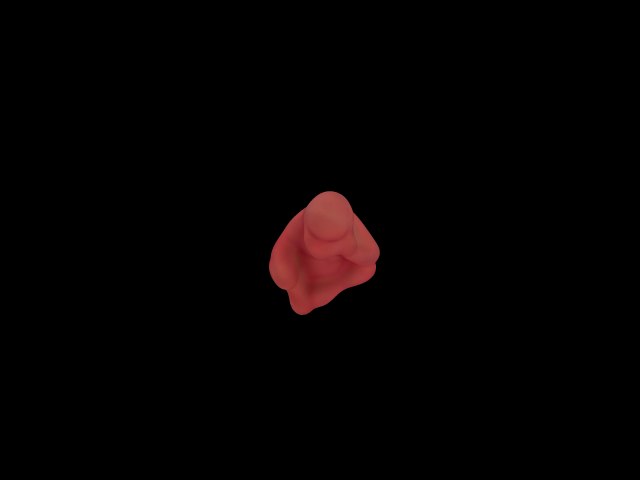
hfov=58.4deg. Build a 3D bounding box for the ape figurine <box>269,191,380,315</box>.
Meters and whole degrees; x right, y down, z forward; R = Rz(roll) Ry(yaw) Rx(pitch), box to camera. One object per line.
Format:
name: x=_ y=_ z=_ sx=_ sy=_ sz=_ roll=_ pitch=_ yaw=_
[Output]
ape figurine: x=0.004 y=0.001 z=0.400 sx=0.077 sy=0.092 sz=0.076 roll=7 pitch=58 yaw=5
